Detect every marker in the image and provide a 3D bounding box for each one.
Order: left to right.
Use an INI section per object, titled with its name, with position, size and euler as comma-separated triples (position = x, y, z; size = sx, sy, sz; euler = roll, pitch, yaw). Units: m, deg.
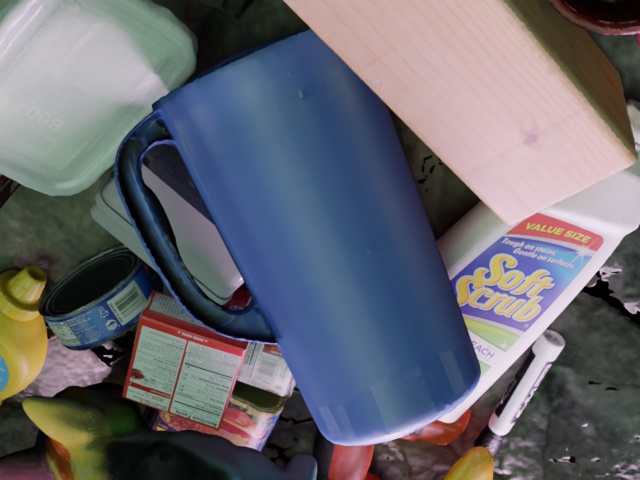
[marker]
position = 0.145, 0.116, 0.787
size = 0.020, 0.020, 0.121
euler = 23, 121, -2

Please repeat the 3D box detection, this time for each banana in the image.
[banana]
position = 0.059, 0.219, 0.788
size = 0.198, 0.037, 0.069
euler = -34, 116, 22

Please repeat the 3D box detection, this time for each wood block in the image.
[wood block]
position = 0.080, -0.113, 0.593
size = 0.091, 0.090, 0.206
euler = -29, 127, 29

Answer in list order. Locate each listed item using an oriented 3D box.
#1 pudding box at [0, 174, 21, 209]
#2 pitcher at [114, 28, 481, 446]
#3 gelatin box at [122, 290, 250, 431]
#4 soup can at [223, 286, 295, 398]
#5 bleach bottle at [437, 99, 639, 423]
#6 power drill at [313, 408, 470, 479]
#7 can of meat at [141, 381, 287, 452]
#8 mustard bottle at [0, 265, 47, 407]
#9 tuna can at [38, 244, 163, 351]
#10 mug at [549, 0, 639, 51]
[pudding box]
position = -0.258, -0.048, 0.721
size = 0.090, 0.113, 0.039
euler = 24, 126, -2
[pitcher]
position = -0.004, 0.001, 0.647
size = 0.149, 0.144, 0.243
euler = -19, 98, 33
[gelatin box]
position = -0.091, 0.083, 0.728
size = 0.073, 0.030, 0.089
euler = 19, 130, -1
[soup can]
position = -0.060, 0.068, 0.773
size = 0.102, 0.068, 0.069
euler = 18, 121, 1
[bleach bottle]
position = 0.126, 0.008, 0.706
size = 0.102, 0.068, 0.251
euler = 33, 118, -7
[power drill]
position = 0.050, 0.187, 0.824
size = 0.184, 0.057, 0.188
euler = 18, 120, -2
[can of meat]
position = -0.084, 0.132, 0.821
size = 0.102, 0.057, 0.084
euler = 24, 118, -3
[mustard bottle]
position = -0.266, 0.085, 0.829
size = 0.096, 0.058, 0.192
euler = 45, 119, 3
[tuna can]
position = -0.156, 0.041, 0.767
size = 0.086, 0.086, 0.033
euler = -19, 115, 21
[mug]
position = 0.169, -0.160, 0.589
size = 0.093, 0.081, 0.117
euler = -19, 114, 20
